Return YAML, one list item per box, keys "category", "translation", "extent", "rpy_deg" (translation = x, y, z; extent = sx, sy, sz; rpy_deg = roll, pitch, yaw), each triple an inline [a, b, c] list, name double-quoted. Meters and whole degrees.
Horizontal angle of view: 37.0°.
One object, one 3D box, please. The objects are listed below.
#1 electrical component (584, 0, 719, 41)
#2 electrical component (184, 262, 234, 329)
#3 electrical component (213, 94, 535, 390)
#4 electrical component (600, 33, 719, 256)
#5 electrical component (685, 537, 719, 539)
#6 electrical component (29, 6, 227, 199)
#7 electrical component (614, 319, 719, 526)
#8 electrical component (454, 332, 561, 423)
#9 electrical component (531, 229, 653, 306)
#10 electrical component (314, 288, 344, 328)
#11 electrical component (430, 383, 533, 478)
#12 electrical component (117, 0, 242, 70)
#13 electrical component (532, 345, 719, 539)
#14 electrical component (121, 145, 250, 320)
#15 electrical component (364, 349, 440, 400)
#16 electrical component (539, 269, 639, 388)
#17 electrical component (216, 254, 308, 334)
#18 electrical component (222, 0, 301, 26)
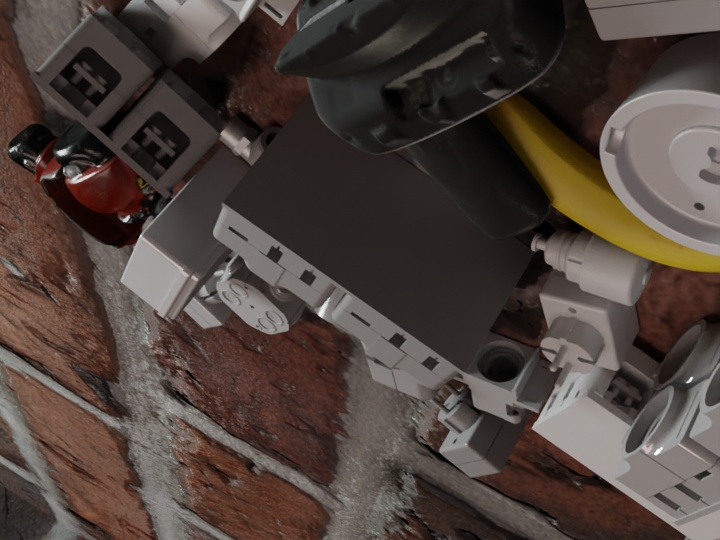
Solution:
- category: "electrical component"
  translation: [0.135, -0.143, 0.453]
  extent: [0.083, 0.047, 0.075]
  rpy_deg: [5, 140, 42]
- category: "electrical component"
  translation: [-0.135, 0.013, 0.985]
  extent: [0.065, 0.047, 0.077]
  rpy_deg: [46, 150, -21]
- category: "electrical component"
  translation: [0.008, -0.016, 0.726]
  extent: [0.186, 0.105, 0.060]
  rpy_deg: [35, 152, -1]
- category: "electrical component"
  translation: [0.178, -0.064, 0.517]
  extent: [0.108, 0.060, 0.108]
  rpy_deg: [26, 151, 16]
- category: "electrical component"
  translation: [0.291, 0.212, 0.845]
  extent: [0.081, 0.043, 0.043]
  rpy_deg: [24, 150, 18]
- category: "electrical component"
  translation: [-0.153, -0.114, 0.724]
  extent: [0.105, 0.060, 0.186]
  rpy_deg: [43, 179, -15]
- category: "electrical component"
  translation: [0.225, 0.070, 0.627]
  extent: [0.060, 0.105, 0.186]
  rpy_deg: [34, 152, 2]
- category: "electrical component"
  translation: [0.112, 0.085, 0.841]
  extent: [0.081, 0.042, 0.063]
  rpy_deg: [21, 153, 25]
- category: "electrical component"
  translation: [0.144, -0.006, 0.665]
  extent: [0.078, 0.040, 0.040]
  rpy_deg: [20, 149, 26]
- category: "electrical component"
  translation: [0.000, 0.000, 0.802]
  extent: [0.043, 0.081, 0.043]
  rpy_deg: [20, -166, -5]
- category: "electrical component"
  translation: [0.091, 0.122, 0.894]
  extent: [0.077, 0.065, 0.047]
  rpy_deg: [40, 152, -10]
- category: "electrical component"
  translation: [-0.101, -0.167, 0.666]
  extent: [0.056, 0.050, 0.089]
  rpy_deg: [43, 151, -16]
- category: "electrical component"
  translation: [0.214, 0.119, 0.763]
  extent: [0.150, 0.061, 0.089]
  rpy_deg: [35, 152, -1]
- category: "electrical component"
  translation: [-0.129, -0.028, 0.851]
  extent: [0.056, 0.108, 0.109]
  rpy_deg: [39, 152, -3]
- category: "electrical component"
  translation: [0.042, 0.058, 0.859]
  extent: [0.059, 0.053, 0.095]
  rpy_deg: [20, 149, 26]
- category: "electrical component"
  translation: [0.143, 0.042, 0.701]
  extent: [0.047, 0.076, 0.065]
  rpy_deg: [15, 147, 33]
- category: "electrical component"
  translation: [-0.079, 0.014, 0.922]
  extent: [0.080, 0.051, 0.080]
  rpy_deg: [26, 151, 16]
- category: "electrical component"
  translation: [-0.042, -0.190, 0.553]
  extent: [0.079, 0.063, 0.121]
  rpy_deg: [39, 152, -8]
